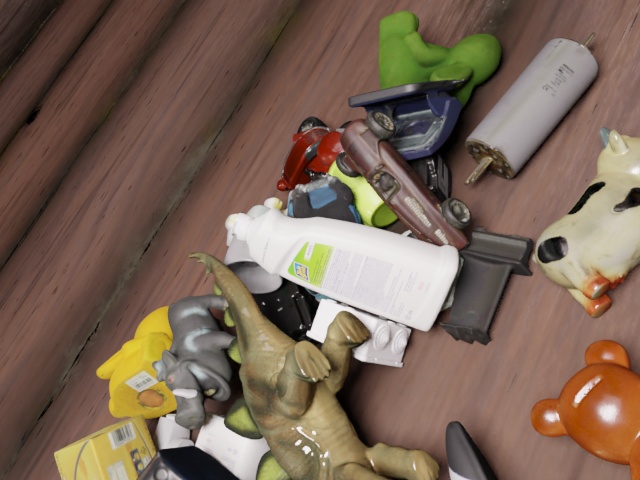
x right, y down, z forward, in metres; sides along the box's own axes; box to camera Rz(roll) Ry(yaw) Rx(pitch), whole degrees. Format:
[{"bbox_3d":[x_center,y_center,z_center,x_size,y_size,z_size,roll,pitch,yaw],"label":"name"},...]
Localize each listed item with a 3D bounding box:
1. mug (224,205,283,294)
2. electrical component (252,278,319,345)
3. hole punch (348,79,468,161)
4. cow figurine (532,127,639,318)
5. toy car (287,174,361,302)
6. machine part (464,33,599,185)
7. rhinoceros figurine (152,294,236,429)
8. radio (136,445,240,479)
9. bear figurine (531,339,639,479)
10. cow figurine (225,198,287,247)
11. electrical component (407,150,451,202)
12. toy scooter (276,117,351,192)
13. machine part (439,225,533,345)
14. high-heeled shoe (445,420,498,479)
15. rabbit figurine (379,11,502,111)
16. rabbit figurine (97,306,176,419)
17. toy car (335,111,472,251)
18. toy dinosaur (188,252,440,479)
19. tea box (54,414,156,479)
[{"bbox_3d":[-0.087,0.014,0.740,0.109,0.081,0.107,127,157,-52],"label":"mug"},{"bbox_3d":[-0.061,0.103,0.746,0.115,0.058,0.134,-36,48,9],"label":"electrical component"},{"bbox_3d":[0.113,-0.154,0.688,0.142,0.092,0.116,-4,16,44],"label":"hole punch"},{"bbox_3d":[0.305,-0.032,0.556,0.195,0.085,0.127,-45,52,4],"label":"cow figurine"},{"bbox_3d":[-0.001,-0.002,0.716,0.109,0.161,0.103,-25,14,-25],"label":"toy car"},{"bbox_3d":[0.263,-0.163,0.671,0.243,0.079,0.079,-49,46,-1],"label":"machine part"},{"bbox_3d":[-0.159,0.149,0.698,0.190,0.112,0.073,-107,33,-44],"label":"rhinoceros figurine"},{"bbox_3d":[-0.083,0.302,0.534,0.230,0.131,0.073,30,78,20],"label":"radio"},{"bbox_3d":[0.283,0.181,0.430,0.120,0.131,0.196,-49,28,-2],"label":"bear figurine"},{"bbox_3d":[-0.066,-0.008,0.813,0.167,0.068,0.098,-19,58,29],"label":"cow figurine"},{"bbox_3d":[0.142,-0.091,0.716,0.048,0.074,0.119,-12,53,29],"label":"electrical component"},{"bbox_3d":[-0.001,-0.122,0.833,0.184,0.075,0.135,25,76,49],"label":"toy scooter"},{"bbox_3d":[0.188,0.051,0.612,0.084,0.039,0.139,19,74,29],"label":"machine part"},{"bbox_3d":[0.114,0.300,0.467,0.145,0.086,0.249,-25,59,13],"label":"high-heeled shoe"},{"bbox_3d":[0.173,-0.252,0.770,0.170,0.121,0.159,-3,52,17],"label":"rabbit figurine"},{"bbox_3d":[-0.249,0.180,0.814,0.162,0.121,0.173,-39,32,22],"label":"rabbit figurine"},{"bbox_3d":[0.094,-0.060,0.641,0.202,0.053,0.089,53,133,9],"label":"toy car"},{"bbox_3d":[-0.028,0.168,0.574,0.198,0.105,0.472,-49,59,37],"label":"toy dinosaur"},{"bbox_3d":[-0.244,0.317,0.662,0.068,0.098,0.169,-24,81,21],"label":"tea box"}]
